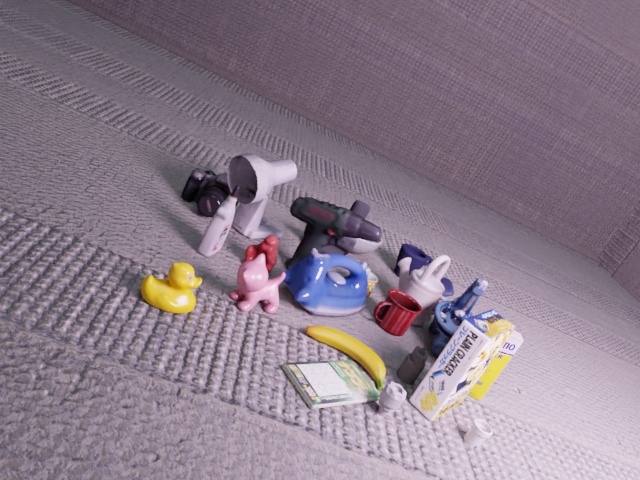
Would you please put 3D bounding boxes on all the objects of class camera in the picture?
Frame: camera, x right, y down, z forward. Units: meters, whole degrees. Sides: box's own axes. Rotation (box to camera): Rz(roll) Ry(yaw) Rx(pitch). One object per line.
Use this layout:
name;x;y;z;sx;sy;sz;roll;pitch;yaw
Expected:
camera;-0.281;-0.122;1.476;0.143;0.101;0.137;26;20;-6

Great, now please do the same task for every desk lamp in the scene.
desk lamp;-0.155;-0.117;1.464;0.117;0.213;0.204;40;23;29

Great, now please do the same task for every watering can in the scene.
watering can;0.267;0.115;1.486;0.172;0.194;0.101;33;21;12

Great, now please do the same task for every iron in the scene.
iron;0.041;0.091;1.325;0.259;0.141;0.118;10;27;-41

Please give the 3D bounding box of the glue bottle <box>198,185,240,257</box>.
glue bottle;-0.216;-0.047;1.275;0.037;0.173;0.078;29;20;3

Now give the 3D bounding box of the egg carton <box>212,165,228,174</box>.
egg carton;-0.248;-0.165;1.665;0.107;0.069;0.151;39;23;27

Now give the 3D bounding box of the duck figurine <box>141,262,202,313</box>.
duck figurine;-0.265;0.078;1.040;0.105;0.086;0.077;20;22;-22

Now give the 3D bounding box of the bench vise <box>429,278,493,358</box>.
bench vise;0.340;0.166;1.421;0.122;0.219;0.207;24;21;-11

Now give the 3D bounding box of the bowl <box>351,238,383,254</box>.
bowl;0.102;-0.006;1.734;0.168;0.074;0.167;25;20;-10

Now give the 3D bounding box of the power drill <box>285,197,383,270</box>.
power drill;0.013;0.005;1.398;0.229;0.208;0.076;32;20;10

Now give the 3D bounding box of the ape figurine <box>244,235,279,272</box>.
ape figurine;-0.127;0.028;1.329;0.077;0.092;0.076;39;23;27

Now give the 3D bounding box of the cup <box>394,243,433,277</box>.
cup;0.279;0.075;1.742;0.118;0.095;0.091;19;22;-24

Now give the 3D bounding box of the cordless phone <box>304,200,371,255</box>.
cordless phone;0.048;-0.047;1.602;0.148;0.185;0.094;24;21;-12

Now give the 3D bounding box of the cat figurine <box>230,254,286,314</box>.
cat figurine;-0.124;0.084;1.162;0.128;0.117;0.067;8;28;-43

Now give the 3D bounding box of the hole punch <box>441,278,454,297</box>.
hole punch;0.318;0.145;1.631;0.101;0.091;0.108;26;20;-7
